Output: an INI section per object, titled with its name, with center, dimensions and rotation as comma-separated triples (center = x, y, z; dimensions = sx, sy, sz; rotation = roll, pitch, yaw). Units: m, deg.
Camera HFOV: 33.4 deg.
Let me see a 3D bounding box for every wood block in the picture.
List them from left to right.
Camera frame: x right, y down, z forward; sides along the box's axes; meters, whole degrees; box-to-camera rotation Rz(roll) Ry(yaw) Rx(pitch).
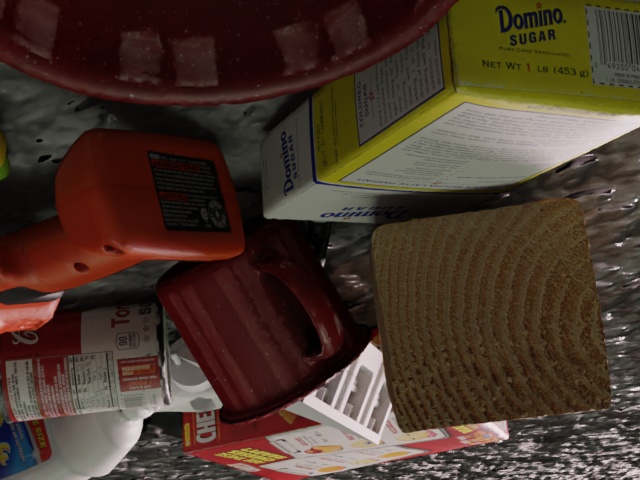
[wood block]
center = 0.075, 0.038, 0.541
dimensions = 0.091, 0.090, 0.206
rotation = -8, 176, 2

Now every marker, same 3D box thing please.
[marker]
center = -0.004, 0.001, 0.596
dimensions = 0.020, 0.020, 0.121
rotation = -4, 157, -6

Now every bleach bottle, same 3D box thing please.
[bleach bottle]
center = -0.214, 0.141, 0.776
dimensions = 0.251, 0.102, 0.068
rotation = -26, 150, 29

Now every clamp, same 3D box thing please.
[clamp]
center = -0.151, 0.147, 0.873
dimensions = 0.120, 0.039, 0.171
rotation = -17, 149, 13

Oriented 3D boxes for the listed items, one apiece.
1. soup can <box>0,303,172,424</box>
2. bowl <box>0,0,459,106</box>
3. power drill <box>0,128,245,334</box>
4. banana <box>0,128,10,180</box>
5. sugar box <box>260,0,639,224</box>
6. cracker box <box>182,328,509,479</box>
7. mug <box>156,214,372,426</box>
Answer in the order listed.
[soup can]
center = -0.147, 0.076, 0.670
dimensions = 0.102, 0.068, 0.068
rotation = -5, 157, -6
[bowl]
center = -0.034, -0.101, 0.302
dimensions = 0.162, 0.055, 0.162
rotation = -6, 157, -3
[power drill]
center = -0.143, 0.006, 0.479
dimensions = 0.188, 0.057, 0.184
rotation = -18, 173, 28
[banana]
center = -0.201, -0.048, 0.403
dimensions = 0.197, 0.037, 0.070
rotation = 11, 151, -36
[sugar box]
center = 0.048, -0.046, 0.430
dimensions = 0.093, 0.048, 0.176
rotation = 2, 169, -24
[cracker box]
center = 0.022, 0.130, 0.840
dimensions = 0.214, 0.072, 0.164
rotation = -15, 155, 20
[mug]
center = -0.027, 0.036, 0.546
dimensions = 0.093, 0.081, 0.117
rotation = -34, -170, -24
